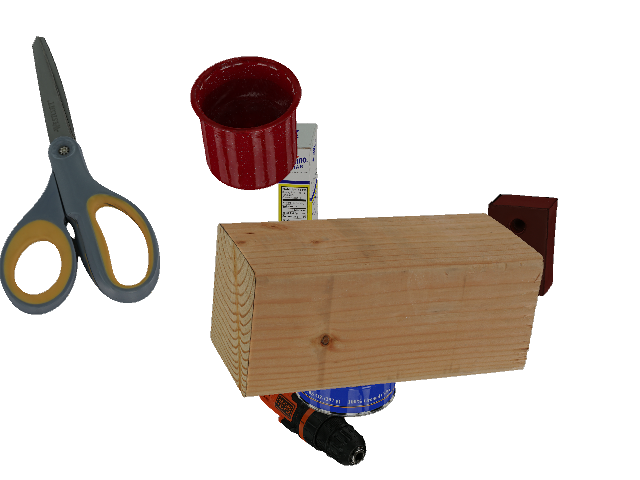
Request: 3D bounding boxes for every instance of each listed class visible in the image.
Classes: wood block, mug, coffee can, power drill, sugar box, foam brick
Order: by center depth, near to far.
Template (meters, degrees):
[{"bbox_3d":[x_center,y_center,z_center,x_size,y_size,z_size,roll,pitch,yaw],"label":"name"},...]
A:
[{"bbox_3d":[0.037,0.040,0.737,0.205,0.091,0.090,-3,23,-20],"label":"wood block"},{"bbox_3d":[0.171,0.003,0.911,0.053,0.078,0.051,5,15,20],"label":"foam brick"},{"bbox_3d":[-0.061,-0.107,0.929,0.093,0.117,0.081,1,-39,3],"label":"mug"},{"bbox_3d":[0.027,0.086,1.046,0.103,0.140,0.103,2,25,-1],"label":"coffee can"},{"bbox_3d":[0.013,0.147,1.244,0.057,0.188,0.185,15,11,-44],"label":"power drill"},{"bbox_3d":[-0.027,-0.043,1.269,0.048,0.176,0.093,0,23,5],"label":"sugar box"}]

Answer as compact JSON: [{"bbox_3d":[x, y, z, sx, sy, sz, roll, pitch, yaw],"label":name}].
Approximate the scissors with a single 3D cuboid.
[{"bbox_3d":[-0.162,-0.036,0.620,0.096,0.202,0.016,-29,-28,-15],"label":"scissors"}]
